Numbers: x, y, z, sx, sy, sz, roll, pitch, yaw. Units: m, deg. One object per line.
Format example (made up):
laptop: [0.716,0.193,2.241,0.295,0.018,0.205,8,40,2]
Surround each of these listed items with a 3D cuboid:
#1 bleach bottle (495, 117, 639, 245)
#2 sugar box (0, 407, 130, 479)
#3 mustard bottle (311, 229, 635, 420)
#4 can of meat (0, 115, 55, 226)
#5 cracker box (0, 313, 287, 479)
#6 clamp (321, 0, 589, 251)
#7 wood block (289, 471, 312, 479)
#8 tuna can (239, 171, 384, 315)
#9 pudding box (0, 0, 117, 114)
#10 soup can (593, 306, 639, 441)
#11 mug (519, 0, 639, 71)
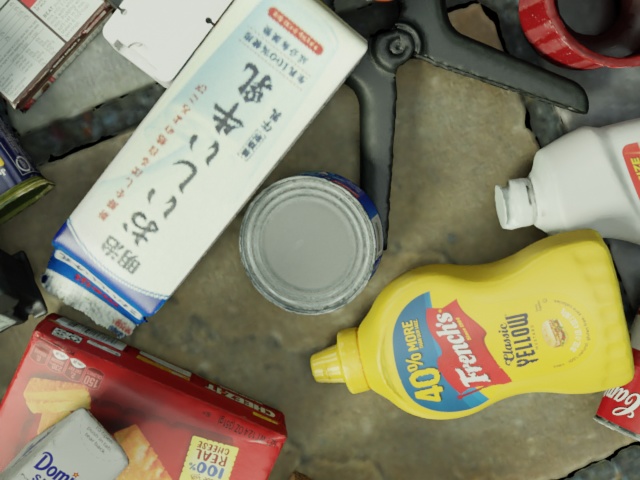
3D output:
bleach bottle: [0.238,-0.032,0.674,0.251,0.068,0.102,-9,95,-2]
sugar box: [-0.175,0.164,0.520,0.048,0.094,0.176,49,53,-5]
mustard bottle: [0.088,0.060,0.657,0.192,0.058,0.096,-13,105,10]
can of meat: [-0.227,-0.039,0.638,0.102,0.057,0.084,-35,93,-3]
cracker box: [-0.137,0.175,0.649,0.164,0.072,0.214,25,91,-5]
clamp: [0.043,-0.109,0.666,0.164,0.036,0.210,-41,94,3]
wood block: [-0.023,0.261,0.654,0.090,0.090,0.206,29,90,-6]
tuna can: [-0.004,0.001,0.656,0.086,0.033,0.086,3,101,14]
pudding box: [-0.194,-0.147,0.645,0.113,0.039,0.090,42,90,-3]
soup can: [0.224,0.080,0.675,0.068,0.068,0.102,22,91,-5]
mug: [0.176,-0.158,0.651,0.093,0.081,0.117,29,91,-5]
